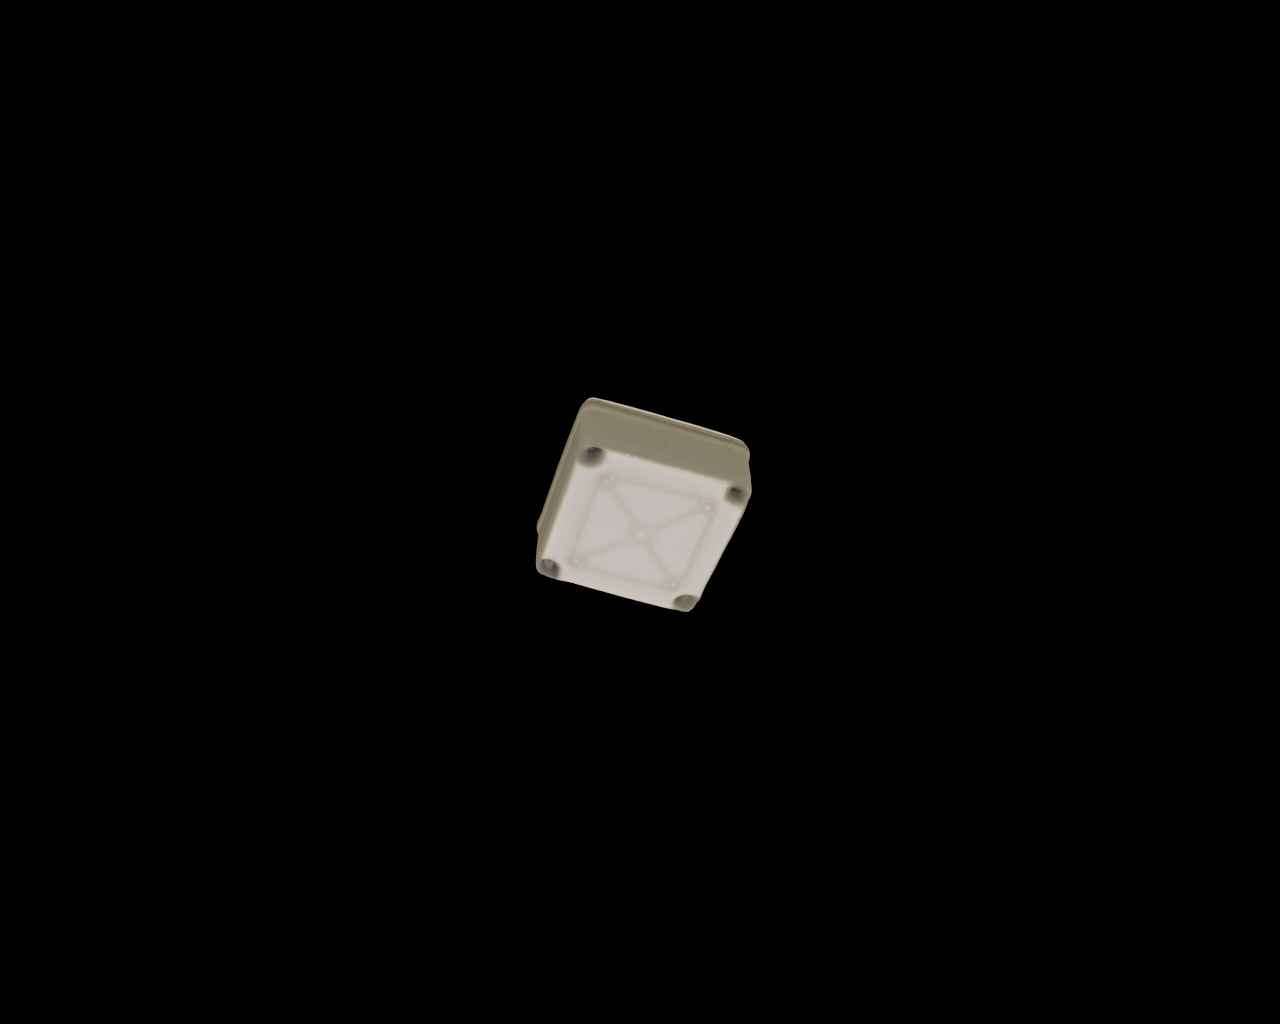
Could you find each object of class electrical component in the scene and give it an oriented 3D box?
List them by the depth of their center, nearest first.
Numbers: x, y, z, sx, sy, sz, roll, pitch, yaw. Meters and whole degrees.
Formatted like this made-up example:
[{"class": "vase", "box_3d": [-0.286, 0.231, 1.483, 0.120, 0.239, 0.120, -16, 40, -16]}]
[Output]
[{"class": "electrical component", "box_3d": [0.001, -0.003, 0.650, 0.109, 0.108, 0.056, 15, 36, -11]}]
